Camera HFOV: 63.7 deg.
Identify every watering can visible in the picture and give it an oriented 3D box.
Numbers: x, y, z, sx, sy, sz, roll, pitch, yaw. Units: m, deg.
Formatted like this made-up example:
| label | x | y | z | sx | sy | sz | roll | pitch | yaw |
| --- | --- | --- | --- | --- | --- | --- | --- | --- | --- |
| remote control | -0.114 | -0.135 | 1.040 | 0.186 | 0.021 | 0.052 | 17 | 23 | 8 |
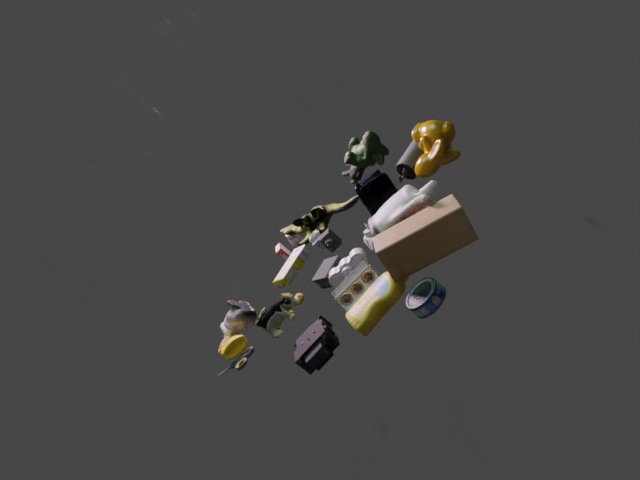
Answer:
| label | x | y | z | sx | sy | sz | roll | pitch | yaw |
| --- | --- | --- | --- | --- | --- | --- | --- | --- | --- |
| watering can | 0.218 | -0.071 | 1.343 | 0.222 | 0.104 | 0.350 | -44 | -2 | 17 |

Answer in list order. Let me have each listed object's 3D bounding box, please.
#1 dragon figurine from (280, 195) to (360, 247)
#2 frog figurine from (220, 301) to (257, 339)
| label | x | y | z | sx | sy | sz | roll | pitch | yaw |
| --- | --- | --- | --- | --- | --- | --- | --- | --- | --- |
| dragon figurine | 0.006 | -0.104 | 2.068 | 0.407 | 0.121 | 0.247 | -28 | 15 | 19 |
| frog figurine | -0.311 | 0.315 | 1.920 | 0.123 | 0.159 | 0.137 | 22 | 6 | 14 |
